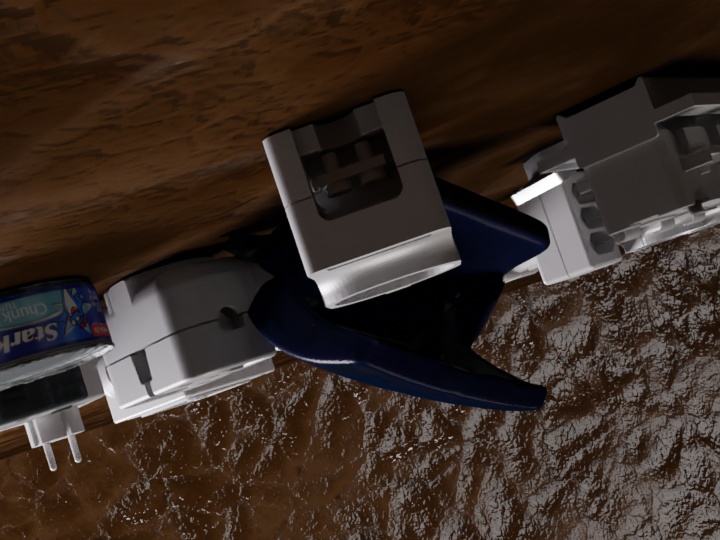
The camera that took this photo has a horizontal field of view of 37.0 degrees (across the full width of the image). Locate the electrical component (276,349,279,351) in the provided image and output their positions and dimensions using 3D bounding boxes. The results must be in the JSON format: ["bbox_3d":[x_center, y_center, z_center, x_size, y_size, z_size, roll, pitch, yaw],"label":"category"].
[{"bbox_3d":[-0.049,0.030,0.783,0.055,0.048,0.066,-24,179,-42],"label":"electrical component"}]

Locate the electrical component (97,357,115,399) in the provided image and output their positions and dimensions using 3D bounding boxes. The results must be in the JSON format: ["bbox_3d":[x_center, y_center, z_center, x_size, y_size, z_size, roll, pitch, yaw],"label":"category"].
[{"bbox_3d":[-0.173,0.074,0.817,0.043,0.043,0.062,-15,172,-35],"label":"electrical component"}]

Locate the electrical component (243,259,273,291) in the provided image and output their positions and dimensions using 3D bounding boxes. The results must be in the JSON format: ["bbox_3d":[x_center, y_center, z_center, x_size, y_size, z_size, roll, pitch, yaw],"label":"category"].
[{"bbox_3d":[-0.047,0.012,0.603,0.055,0.045,0.045,-16,174,-19],"label":"electrical component"}]

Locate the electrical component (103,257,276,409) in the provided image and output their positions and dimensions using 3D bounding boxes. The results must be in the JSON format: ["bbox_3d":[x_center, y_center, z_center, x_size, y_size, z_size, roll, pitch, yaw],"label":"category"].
[{"bbox_3d":[-0.093,0.030,0.551,0.054,0.059,0.095,-14,173,-41],"label":"electrical component"}]

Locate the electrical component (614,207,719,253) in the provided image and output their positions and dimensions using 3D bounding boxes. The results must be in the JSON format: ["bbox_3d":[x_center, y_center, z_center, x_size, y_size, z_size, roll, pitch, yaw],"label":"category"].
[{"bbox_3d":[0.239,-0.062,0.741,0.150,0.061,0.089,-17,174,-22],"label":"electrical component"}]

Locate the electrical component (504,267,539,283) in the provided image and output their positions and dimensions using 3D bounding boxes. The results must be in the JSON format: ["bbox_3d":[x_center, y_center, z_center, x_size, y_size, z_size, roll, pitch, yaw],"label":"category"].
[{"bbox_3d":[0.140,-0.014,0.992,0.077,0.043,0.079,-15,173,-37],"label":"electrical component"}]

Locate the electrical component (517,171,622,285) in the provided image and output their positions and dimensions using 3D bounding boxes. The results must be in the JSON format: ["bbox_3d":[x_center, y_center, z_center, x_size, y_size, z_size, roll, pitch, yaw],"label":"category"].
[{"bbox_3d":[0.125,-0.023,0.728,0.077,0.065,0.047,-23,173,37],"label":"electrical component"}]

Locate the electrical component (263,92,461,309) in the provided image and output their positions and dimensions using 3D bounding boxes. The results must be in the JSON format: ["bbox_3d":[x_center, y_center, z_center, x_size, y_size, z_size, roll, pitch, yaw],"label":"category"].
[{"bbox_3d":[0.003,-0.021,0.387,0.050,0.055,0.089,-19,175,3],"label":"electrical component"}]

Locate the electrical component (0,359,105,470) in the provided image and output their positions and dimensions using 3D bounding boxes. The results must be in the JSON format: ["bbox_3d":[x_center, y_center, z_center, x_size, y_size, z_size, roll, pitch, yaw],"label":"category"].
[{"bbox_3d":[-0.213,0.099,0.741,0.066,0.076,0.047,-14,173,-42],"label":"electrical component"}]

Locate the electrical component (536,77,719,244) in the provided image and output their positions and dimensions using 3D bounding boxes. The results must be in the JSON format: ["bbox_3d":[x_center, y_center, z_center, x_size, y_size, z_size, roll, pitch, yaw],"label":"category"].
[{"bbox_3d":[0.152,-0.054,0.515,0.079,0.063,0.121,-23,173,39],"label":"electrical component"}]

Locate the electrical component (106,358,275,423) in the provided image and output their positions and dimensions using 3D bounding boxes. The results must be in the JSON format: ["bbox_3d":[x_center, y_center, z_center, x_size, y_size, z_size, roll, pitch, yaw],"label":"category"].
[{"bbox_3d":[-0.150,0.085,0.932,0.109,0.056,0.109,-23,173,39],"label":"electrical component"}]
